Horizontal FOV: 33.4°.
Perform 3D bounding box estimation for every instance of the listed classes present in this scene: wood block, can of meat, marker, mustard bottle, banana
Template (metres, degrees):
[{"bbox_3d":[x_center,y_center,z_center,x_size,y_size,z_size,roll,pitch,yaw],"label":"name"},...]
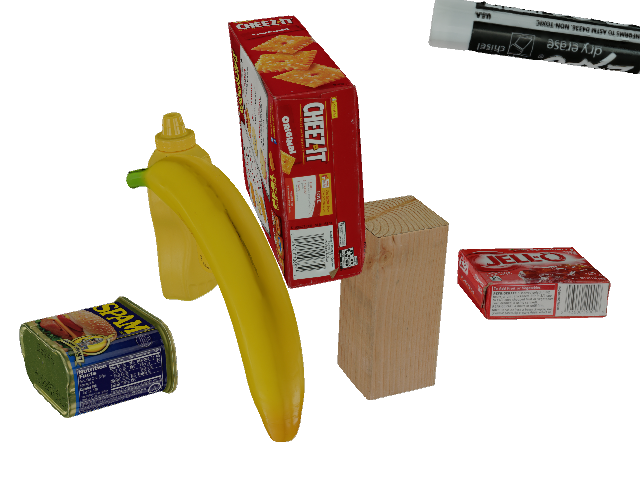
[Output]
[{"bbox_3d":[0.079,0.065,1.212,0.090,0.206,0.090,-10,28,-22],"label":"wood block"},{"bbox_3d":[-0.168,0.086,0.798,0.083,0.057,0.102,-13,21,-32],"label":"can of meat"},{"bbox_3d":[0.102,-0.074,0.400,0.121,0.020,0.020,9,1,5],"label":"marker"},{"bbox_3d":[-0.143,-0.040,1.117,0.058,0.191,0.096,5,26,23],"label":"mustard bottle"},{"bbox_3d":[-0.052,0.019,0.625,0.037,0.198,0.070,-17,-23,-33],"label":"banana"}]

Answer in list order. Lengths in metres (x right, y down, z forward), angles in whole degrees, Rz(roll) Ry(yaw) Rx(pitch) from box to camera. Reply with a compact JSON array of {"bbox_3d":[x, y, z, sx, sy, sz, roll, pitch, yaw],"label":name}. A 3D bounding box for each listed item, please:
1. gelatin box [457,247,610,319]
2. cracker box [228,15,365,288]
[{"bbox_3d":[0.148,0.028,0.751,0.089,0.030,0.073,0,18,-7],"label":"gelatin box"},{"bbox_3d":[-0.022,-0.083,0.902,0.072,0.164,0.214,-9,28,-10],"label":"cracker box"}]
